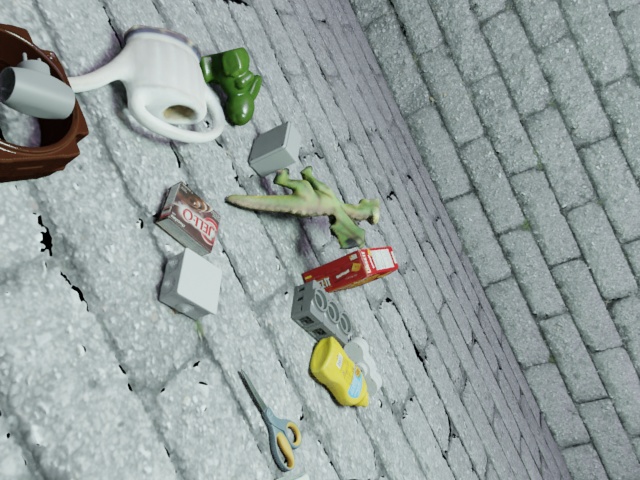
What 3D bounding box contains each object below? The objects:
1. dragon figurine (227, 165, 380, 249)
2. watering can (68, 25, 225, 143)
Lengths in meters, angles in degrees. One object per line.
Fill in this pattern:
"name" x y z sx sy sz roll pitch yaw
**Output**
"dragon figurine" 0.004 -0.060 1.187 0.245 0.120 0.414 35 32 26
"watering can" -0.317 -0.296 0.935 0.346 0.103 0.228 13 58 -47
